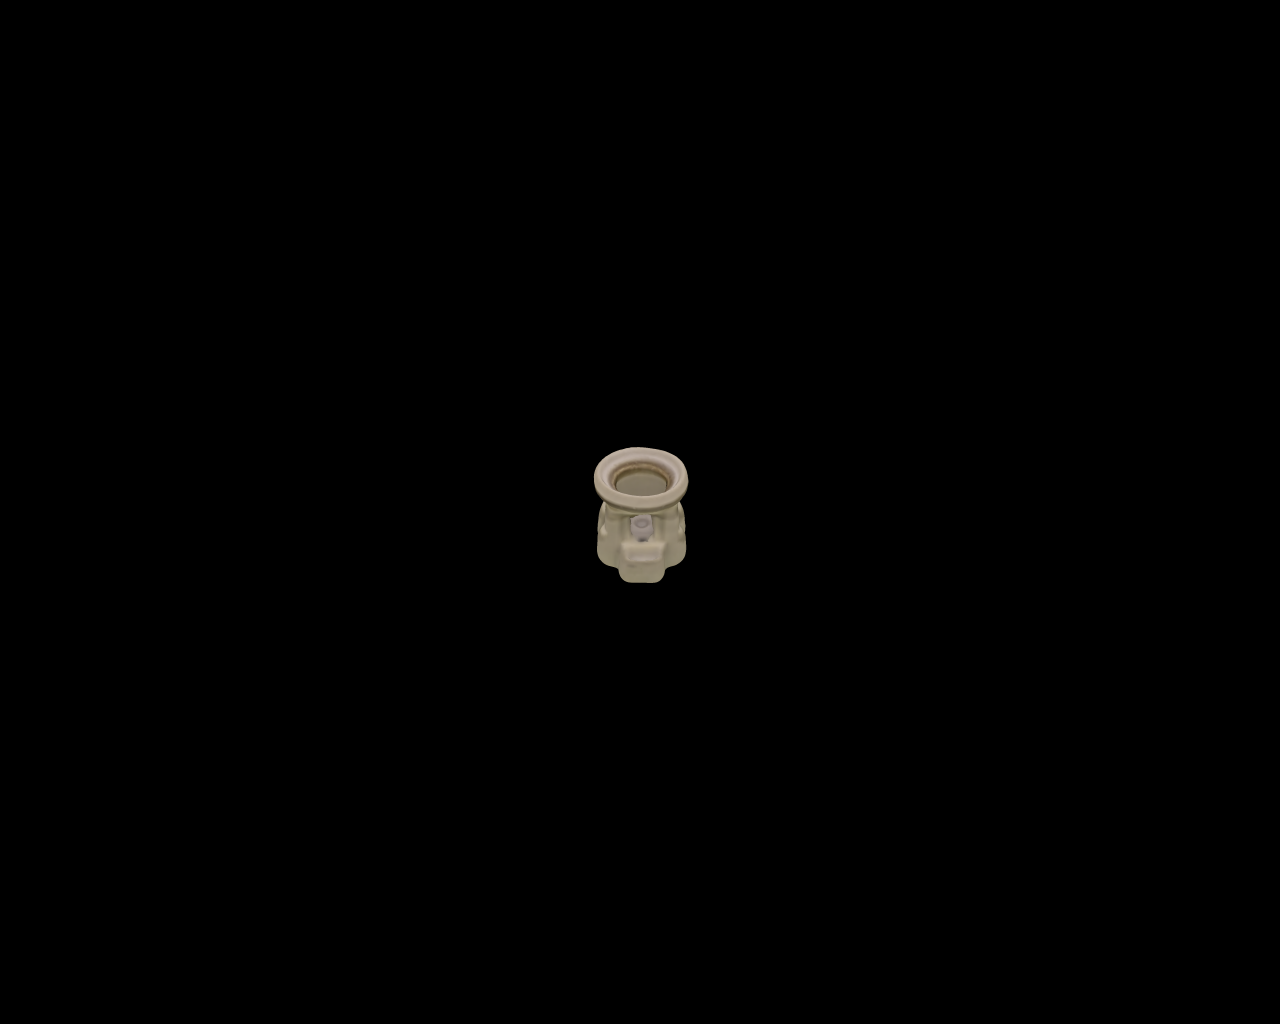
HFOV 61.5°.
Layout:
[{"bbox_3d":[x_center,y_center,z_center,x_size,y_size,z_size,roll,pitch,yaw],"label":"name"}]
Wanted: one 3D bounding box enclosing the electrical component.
[{"bbox_3d":[0.001,-0.003,0.650,0.058,0.056,0.078,0,37,0],"label":"electrical component"}]
